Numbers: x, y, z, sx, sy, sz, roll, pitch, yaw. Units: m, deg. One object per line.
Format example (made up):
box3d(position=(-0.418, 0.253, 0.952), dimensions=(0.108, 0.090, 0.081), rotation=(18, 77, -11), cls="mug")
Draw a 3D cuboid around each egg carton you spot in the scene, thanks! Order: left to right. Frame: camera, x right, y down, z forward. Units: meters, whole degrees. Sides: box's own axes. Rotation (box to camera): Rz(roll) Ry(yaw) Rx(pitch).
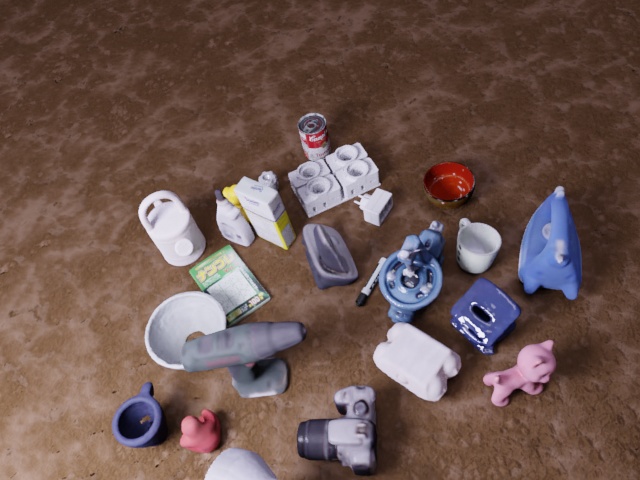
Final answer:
box3d(position=(0.178, 0.224, 1.060), dimensions=(0.150, 0.069, 0.107), rotation=(29, 66, 25), cls="egg carton")

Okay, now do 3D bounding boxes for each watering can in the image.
box3d(position=(-0.318, -0.031, 1.237), dimensions=(0.172, 0.194, 0.101), rotation=(28, 65, 25), cls="watering can")

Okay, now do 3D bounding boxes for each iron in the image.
box3d(position=(0.463, -0.019, 1.130), dimensions=(0.118, 0.142, 0.258), rotation=(6, 58, 14), cls="iron")

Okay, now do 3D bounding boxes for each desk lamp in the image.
box3d(position=(-0.059, 0.416, 0.885), dimensions=(0.202, 0.214, 0.118), rotation=(12, 59, 17), cls="desk lamp")

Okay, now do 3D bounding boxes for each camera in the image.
box3d(position=(0.030, 0.328, 0.997), dimensions=(0.136, 0.101, 0.143), rotation=(-3, 56, 8), cls="camera")

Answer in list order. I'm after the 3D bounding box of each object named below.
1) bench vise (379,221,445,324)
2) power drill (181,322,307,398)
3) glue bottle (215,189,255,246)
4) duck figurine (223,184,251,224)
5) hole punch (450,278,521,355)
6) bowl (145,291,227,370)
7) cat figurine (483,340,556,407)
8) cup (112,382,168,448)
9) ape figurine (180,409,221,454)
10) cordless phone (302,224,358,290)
box3d(position=(0.176, 0.033, 1.096), dimensions=(0.121, 0.220, 0.207), rotation=(4, 58, 13), cls="bench vise")
box3d(position=(-0.121, 0.213, 1.033), dimensions=(0.229, 0.209, 0.075), rotation=(-9, 56, 4), cls="power drill")
box3d(position=(-0.196, -0.053, 1.244), dimensions=(0.078, 0.173, 0.037), rotation=(21, 63, 22), cls="glue bottle")
box3d(position=(-0.179, -0.090, 1.319), dimensions=(0.104, 0.086, 0.077), rotation=(22, 63, 22), cls="duck figurine")
box3d(position=(0.310, 0.144, 1.078), dimensions=(0.101, 0.091, 0.108), rotation=(-37, 58, -15), cls="hole punch")
box3d(position=(-0.259, 0.192, 1.152), dimensions=(0.167, 0.075, 0.167), rotation=(-4, 56, 7), cls="bowl")
box3d(position=(0.355, 0.227, 0.999), dimensions=(0.128, 0.118, 0.067), rotation=(-20, 56, -4), cls="cat figurine")
box3d(position=(-0.318, 0.331, 1.057), dimensions=(0.091, 0.095, 0.118), rotation=(-1, 57, 9), cls="cup")
box3d(position=(-0.221, 0.344, 1.034), dimensions=(0.078, 0.092, 0.076), rotation=(-33, 57, -12), cls="ape figurine")
box3d(position=(0.011, 0.004, 1.164), dimensions=(0.094, 0.185, 0.147), rotation=(-23, 56, -6), cls="cordless phone")
